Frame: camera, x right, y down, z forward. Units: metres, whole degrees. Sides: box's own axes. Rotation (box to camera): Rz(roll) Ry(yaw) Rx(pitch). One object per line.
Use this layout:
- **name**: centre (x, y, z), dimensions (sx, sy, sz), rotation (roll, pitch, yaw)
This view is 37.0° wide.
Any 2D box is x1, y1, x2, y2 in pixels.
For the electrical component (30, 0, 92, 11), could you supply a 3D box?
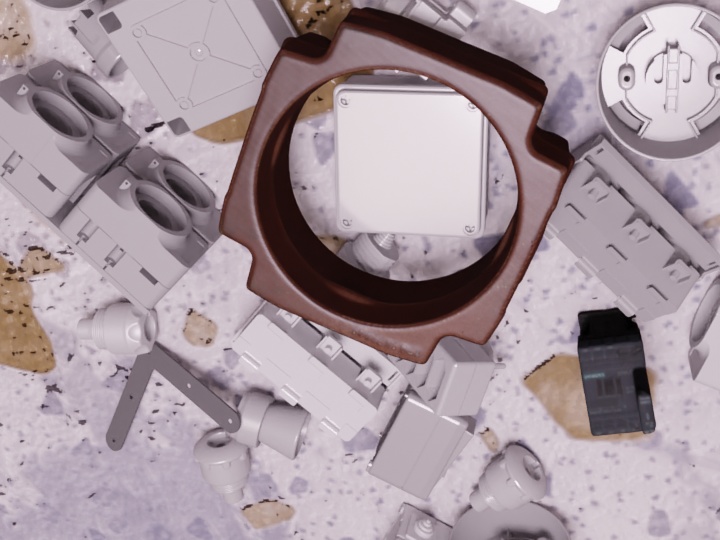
- **electrical component**: centre (-0.209, -0.238, 0.765), dimensions (0.099, 0.064, 0.099), rotation (4, 112, 11)

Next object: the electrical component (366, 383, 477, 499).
- **electrical component**: centre (0.050, 0.134, 0.856), dimensions (0.061, 0.061, 0.096), rotation (26, 114, 2)

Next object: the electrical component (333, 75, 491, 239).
- **electrical component**: centre (0.039, -0.083, 0.777), dimensions (0.109, 0.056, 0.108), rotation (3, 111, 11)

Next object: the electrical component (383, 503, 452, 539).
- **electrical component**: centre (0.044, 0.248, 0.902), dimensions (0.061, 0.061, 0.096), rotation (28, 114, 0)

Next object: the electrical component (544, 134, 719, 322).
- **electrical component**: centre (0.184, -0.026, 0.757), dimensions (0.121, 0.063, 0.079), rotation (44, 154, -6)

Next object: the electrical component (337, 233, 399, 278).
- **electrical component**: centre (0.000, 0.000, 0.825), dimensions (0.043, 0.043, 0.081), rotation (37, 114, -3)

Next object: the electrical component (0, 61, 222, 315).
- **electrical component**: centre (-0.193, -0.068, 0.806), dimensions (0.186, 0.105, 0.060), rotation (43, 113, -6)

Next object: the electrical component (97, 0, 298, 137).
- **electrical component**: centre (-0.109, -0.166, 0.762), dimensions (0.109, 0.056, 0.108), rotation (-20, 123, 18)

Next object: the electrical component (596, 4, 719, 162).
- **electrical component**: centre (0.208, -0.128, 0.718), dimensions (0.099, 0.064, 0.099), rotation (4, 111, 11)

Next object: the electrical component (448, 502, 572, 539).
- **electrical component**: centre (0.123, 0.238, 0.864), dimensions (0.099, 0.099, 0.064), rotation (-7, 115, 15)

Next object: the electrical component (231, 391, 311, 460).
- **electrical component**: centre (-0.073, 0.128, 0.890), dimensions (0.055, 0.045, 0.045), rotation (17, 113, 6)

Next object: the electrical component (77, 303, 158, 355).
- **electrical component**: centre (-0.202, 0.048, 0.887), dimensions (0.062, 0.043, 0.043), rotation (-1, 111, 14)

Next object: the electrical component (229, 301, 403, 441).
- **electrical component**: centre (-0.038, 0.074, 0.851), dimensions (0.121, 0.063, 0.078), rotation (40, 114, -5)

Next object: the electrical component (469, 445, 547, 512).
- **electrical component**: centre (0.116, 0.174, 0.868), dimensions (0.048, 0.048, 0.062), rotation (46, 120, -8)

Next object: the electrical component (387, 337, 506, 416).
- **electrical component**: centre (0.077, 0.069, 0.824), dimensions (0.076, 0.083, 0.047), rotation (2, 118, -30)

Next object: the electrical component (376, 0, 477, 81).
- **electrical component**: centre (0.039, -0.170, 0.749), dimensions (0.055, 0.048, 0.066), rotation (37, 114, -12)

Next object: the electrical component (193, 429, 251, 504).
- **electrical component**: centre (-0.113, 0.170, 0.916), dimensions (0.048, 0.048, 0.062), rotation (-3, 117, 13)

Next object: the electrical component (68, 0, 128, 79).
- **electrical component**: centre (-0.189, -0.173, 0.801), dimensions (0.040, 0.040, 0.046), rotation (-41, 92, 23)

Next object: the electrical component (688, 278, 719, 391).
- **electrical component**: centre (0.276, 0.041, 0.777), dimensions (0.056, 0.050, 0.089), rotation (22, 114, 2)
